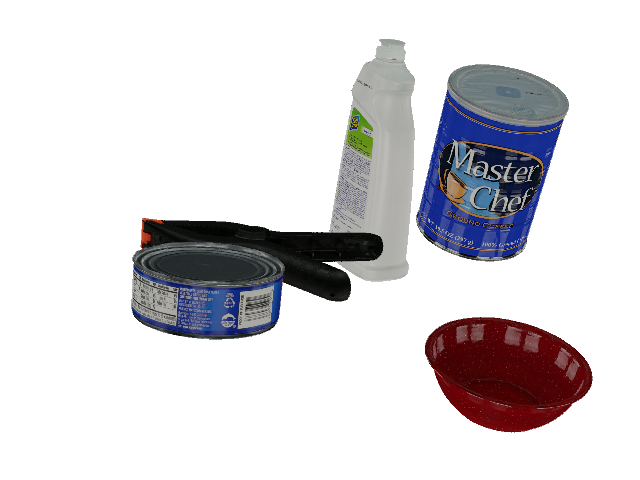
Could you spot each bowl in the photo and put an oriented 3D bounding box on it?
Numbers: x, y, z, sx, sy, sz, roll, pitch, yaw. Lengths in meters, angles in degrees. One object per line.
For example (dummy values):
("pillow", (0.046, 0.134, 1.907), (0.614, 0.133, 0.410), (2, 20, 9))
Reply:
("bowl", (0.178, 0.138, 1.039), (0.162, 0.055, 0.162), (5, 26, -3))

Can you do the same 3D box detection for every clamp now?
("clamp", (-0.055, 0.010, 0.902), (0.210, 0.036, 0.164), (7, 12, 5))

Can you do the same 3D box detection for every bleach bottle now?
("bleach bottle", (0.065, -0.089, 1.157), (0.067, 0.251, 0.103), (-6, 24, -32))

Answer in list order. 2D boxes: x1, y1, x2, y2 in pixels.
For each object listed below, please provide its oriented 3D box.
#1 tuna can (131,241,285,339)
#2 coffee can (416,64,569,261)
("tuna can", (-0.064, 0.027, 0.606), (0.086, 0.034, 0.086), (5, 13, -1))
("coffee can", (0.147, -0.068, 0.929), (0.102, 0.140, 0.103), (7, 33, -5))
